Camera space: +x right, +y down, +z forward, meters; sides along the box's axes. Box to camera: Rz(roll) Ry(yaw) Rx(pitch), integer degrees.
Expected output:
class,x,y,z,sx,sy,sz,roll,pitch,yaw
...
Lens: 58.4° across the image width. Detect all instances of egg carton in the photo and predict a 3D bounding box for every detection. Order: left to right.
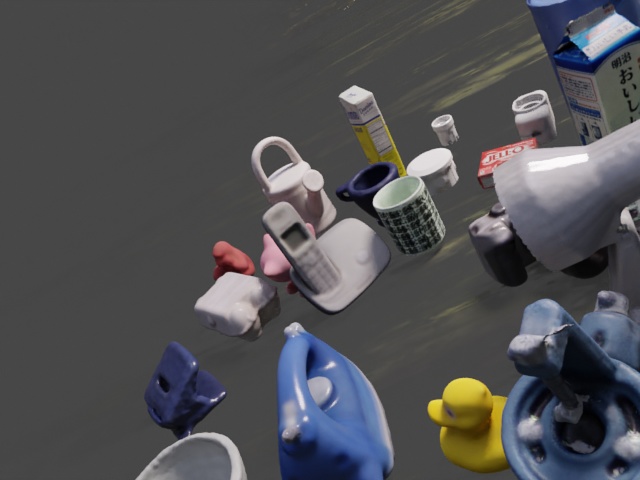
class,x,y,z,sx,sy,sz,roll,pitch,yaw
egg carton,-0.137,0.109,0.938,0.149,0.069,0.107,5,45,48

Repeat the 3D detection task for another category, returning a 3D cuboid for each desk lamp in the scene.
class,x,y,z,sx,sy,sz,roll,pitch,yaw
desk lamp,0.297,-0.017,0.555,0.202,0.214,0.118,-17,32,26

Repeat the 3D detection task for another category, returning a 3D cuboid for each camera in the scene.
class,x,y,z,sx,sy,sz,roll,pitch,yaw
camera,0.269,-0.009,0.689,0.143,0.101,0.136,-31,28,2

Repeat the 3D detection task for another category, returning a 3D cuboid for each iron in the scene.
class,x,y,z,sx,sy,sz,roll,pitch,yaw
iron,-0.008,0.171,0.638,0.118,0.142,0.258,-27,29,9

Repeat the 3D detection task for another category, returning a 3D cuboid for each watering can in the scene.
class,x,y,z,sx,sy,sz,roll,pitch,yaw
watering can,-0.050,-0.103,1.054,0.172,0.194,0.101,-8,37,37

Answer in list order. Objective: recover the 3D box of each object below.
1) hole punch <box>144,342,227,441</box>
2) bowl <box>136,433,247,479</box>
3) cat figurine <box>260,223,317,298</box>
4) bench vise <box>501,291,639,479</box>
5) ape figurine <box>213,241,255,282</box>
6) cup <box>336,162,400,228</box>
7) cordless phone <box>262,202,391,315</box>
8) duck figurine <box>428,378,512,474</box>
class,x,y,z,sx,sy,sz,roll,pitch,yaw
hole punch,-0.204,0.213,0.818,0.101,0.091,0.108,-43,30,-20
bowl,-0.140,0.304,0.630,0.167,0.075,0.167,-24,29,15
cat figurine,-0.043,0.029,0.920,0.128,0.118,0.067,-46,32,-24
bench vise,0.196,0.107,0.453,0.121,0.220,0.207,-16,32,27
ape figurine,-0.164,0.043,1.046,0.077,0.092,0.076,-2,40,43
cup,0.092,-0.066,0.960,0.117,0.095,0.092,-14,33,30
cordless phone,0.008,0.003,0.840,0.148,0.185,0.093,-44,31,-20
duck figurine,0.153,0.166,0.544,0.104,0.086,0.077,-17,32,25
